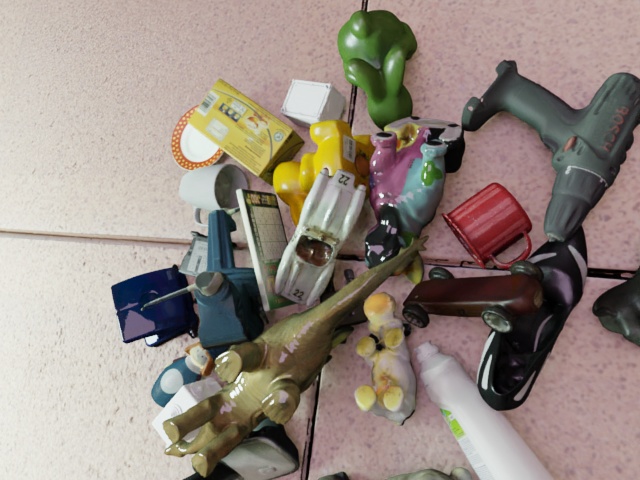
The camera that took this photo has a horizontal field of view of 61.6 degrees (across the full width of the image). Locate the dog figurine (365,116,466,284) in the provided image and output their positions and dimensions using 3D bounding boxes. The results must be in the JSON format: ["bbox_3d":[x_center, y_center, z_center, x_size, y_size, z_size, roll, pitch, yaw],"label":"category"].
[{"bbox_3d":[0.125,-0.050,0.758,0.109,0.191,0.219,17,120,24],"label":"dog figurine"}]

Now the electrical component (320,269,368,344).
[{"bbox_3d":[0.027,0.101,0.795,0.078,0.045,0.102,-16,72,-10],"label":"electrical component"}]

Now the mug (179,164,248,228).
[{"bbox_3d":[-0.188,-0.075,0.916,0.107,0.080,0.109,7,87,37],"label":"mug"}]

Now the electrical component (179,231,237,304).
[{"bbox_3d":[-0.194,0.050,0.903,0.075,0.047,0.119,16,83,26],"label":"electrical component"}]

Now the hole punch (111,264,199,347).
[{"bbox_3d":[-0.280,0.112,0.906,0.116,0.092,0.142,-27,65,13],"label":"hole punch"}]

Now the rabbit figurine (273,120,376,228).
[{"bbox_3d":[0.001,-0.086,0.827,0.173,0.122,0.162,-5,85,37],"label":"rabbit figurine"}]

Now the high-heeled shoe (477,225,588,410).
[{"bbox_3d":[0.255,0.082,0.638,0.086,0.145,0.248,21,89,25],"label":"high-heeled shoe"}]

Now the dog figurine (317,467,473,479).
[{"bbox_3d":[0.082,0.332,0.695,0.172,0.121,0.191,-41,41,-25],"label":"dog figurine"}]

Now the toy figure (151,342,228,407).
[{"bbox_3d":[-0.206,0.207,0.869,0.064,0.058,0.154,44,98,-13],"label":"toy figure"}]

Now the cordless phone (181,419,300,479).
[{"bbox_3d":[-0.125,0.312,0.732,0.147,0.184,0.088,-22,78,18],"label":"cordless phone"}]

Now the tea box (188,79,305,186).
[{"bbox_3d":[-0.123,-0.180,0.897,0.170,0.068,0.098,39,93,16],"label":"tea box"}]

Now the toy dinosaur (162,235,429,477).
[{"bbox_3d":[-0.048,0.156,0.687,0.471,0.198,0.105,-41,83,24],"label":"toy dinosaur"}]

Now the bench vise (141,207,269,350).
[{"bbox_3d":[-0.141,0.048,0.792,0.129,0.223,0.240,-17,62,14],"label":"bench vise"}]

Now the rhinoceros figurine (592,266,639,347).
[{"bbox_3d":[0.411,0.045,0.623,0.190,0.073,0.112,-44,54,11],"label":"rhinoceros figurine"}]

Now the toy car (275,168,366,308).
[{"bbox_3d":[-0.002,-0.002,0.740,0.073,0.056,0.201,23,109,-2],"label":"toy car"}]

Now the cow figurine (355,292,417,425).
[{"bbox_3d":[0.098,0.159,0.731,0.068,0.098,0.167,-13,54,26],"label":"cow figurine"}]

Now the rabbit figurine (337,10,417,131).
[{"bbox_3d":[0.099,-0.245,0.795,0.121,0.159,0.170,-17,87,10],"label":"rabbit figurine"}]

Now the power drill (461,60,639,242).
[{"bbox_3d":[0.291,-0.136,0.702,0.208,0.086,0.232,36,88,32],"label":"power drill"}]

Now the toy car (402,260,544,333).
[{"bbox_3d":[0.186,0.074,0.674,0.202,0.053,0.089,-13,34,56],"label":"toy car"}]
